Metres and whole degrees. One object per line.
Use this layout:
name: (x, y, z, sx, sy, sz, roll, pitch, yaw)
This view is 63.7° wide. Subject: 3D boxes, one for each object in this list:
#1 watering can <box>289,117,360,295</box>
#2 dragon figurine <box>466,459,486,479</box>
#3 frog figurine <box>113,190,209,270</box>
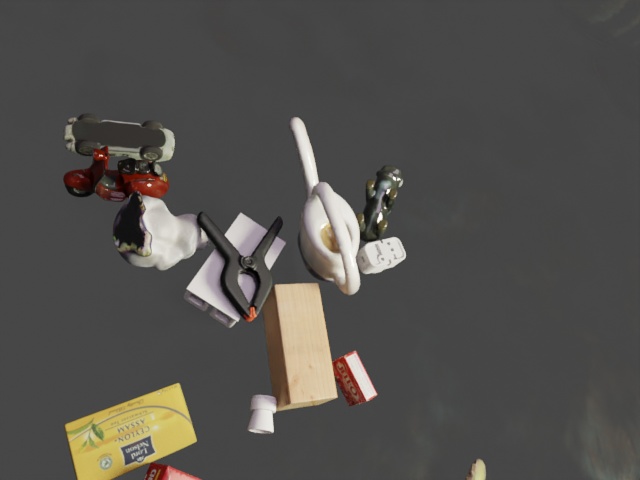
watering can: (0.003, -0.051, 1.010, 0.104, 0.220, 0.353, -15, 71, -12)
dragon figurine: (0.145, 0.545, 0.837, 0.242, 0.119, 0.420, 20, 56, -5)
frog figurine: (-0.288, -0.013, 0.942, 0.139, 0.121, 0.159, 58, 21, 20)
